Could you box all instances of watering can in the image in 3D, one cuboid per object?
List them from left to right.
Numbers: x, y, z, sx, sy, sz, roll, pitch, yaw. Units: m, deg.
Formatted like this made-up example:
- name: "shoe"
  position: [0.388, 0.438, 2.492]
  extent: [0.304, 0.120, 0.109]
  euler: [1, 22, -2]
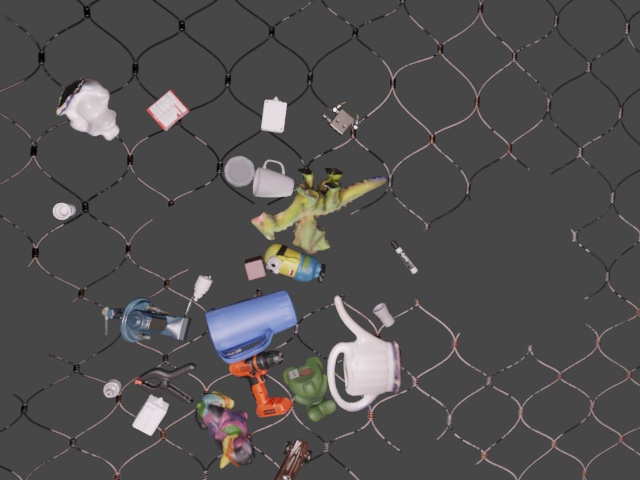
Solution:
- name: "watering can"
  position: [0.134, 0.335, 1.523]
  extent: [0.224, 0.346, 0.104]
  euler: [0, 4, -10]

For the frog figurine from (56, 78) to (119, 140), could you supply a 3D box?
- name: "frog figurine"
  position: [-0.609, -0.349, 1.385]
  extent: [0.123, 0.138, 0.157]
  euler: [21, -11, 44]

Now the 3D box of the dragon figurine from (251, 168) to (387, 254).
- name: "dragon figurine"
  position: [0.005, -0.075, 1.486]
  extent: [0.411, 0.238, 0.124]
  euler: [-2, 29, -28]
